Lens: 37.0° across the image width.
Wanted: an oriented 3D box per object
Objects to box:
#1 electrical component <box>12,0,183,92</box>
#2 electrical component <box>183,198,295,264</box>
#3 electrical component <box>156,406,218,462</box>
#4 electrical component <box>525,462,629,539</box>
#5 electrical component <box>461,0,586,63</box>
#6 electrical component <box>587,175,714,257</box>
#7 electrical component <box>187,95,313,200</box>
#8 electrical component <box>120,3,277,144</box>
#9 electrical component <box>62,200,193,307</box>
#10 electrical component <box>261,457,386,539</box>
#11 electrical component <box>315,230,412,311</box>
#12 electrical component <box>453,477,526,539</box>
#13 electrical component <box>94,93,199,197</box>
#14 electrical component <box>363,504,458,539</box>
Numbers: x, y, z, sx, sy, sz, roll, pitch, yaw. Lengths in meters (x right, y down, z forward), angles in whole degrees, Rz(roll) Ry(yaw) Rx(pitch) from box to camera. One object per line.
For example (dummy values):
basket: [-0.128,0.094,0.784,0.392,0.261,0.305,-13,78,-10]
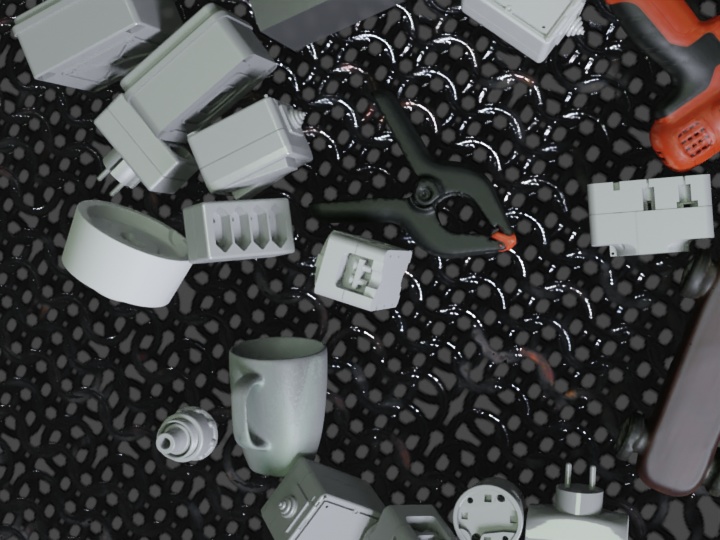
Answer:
electrical component: [-0.219,-0.203,0.919,0.109,0.109,0.056,-24,87,15]
electrical component: [-0.112,-0.031,0.913,0.076,0.083,0.047,-9,87,54]
electrical component: [-0.154,0.144,0.927,0.048,0.062,0.048,0,90,16]
electrical component: [0.172,0.191,0.845,0.077,0.044,0.079,3,91,16]
electrical component: [0.134,-0.209,0.843,0.096,0.061,0.061,36,86,6]
electrical component: [0.223,-0.040,0.826,0.089,0.050,0.055,-4,89,16]
electrical component: [-0.085,-0.102,0.906,0.096,0.062,0.061,-24,84,15]
electrical component: [-0.137,-0.166,0.912,0.113,0.078,0.057,-38,84,13]
electrical component: [-0.201,-0.008,0.919,0.108,0.108,0.060,30,104,13]
electrical component: [-0.033,0.196,0.875,0.061,0.096,0.061,-54,38,10]
electrical component: [0.000,0.000,0.868,0.056,0.089,0.050,17,95,15]
electrical component: [0.106,0.195,0.862,0.055,0.047,0.055,0,90,16]
electrical component: [-0.200,-0.098,0.946,0.076,0.047,0.083,-42,80,12]
electrical component: [0.034,0.235,0.857,0.055,0.050,0.089,49,125,51]
